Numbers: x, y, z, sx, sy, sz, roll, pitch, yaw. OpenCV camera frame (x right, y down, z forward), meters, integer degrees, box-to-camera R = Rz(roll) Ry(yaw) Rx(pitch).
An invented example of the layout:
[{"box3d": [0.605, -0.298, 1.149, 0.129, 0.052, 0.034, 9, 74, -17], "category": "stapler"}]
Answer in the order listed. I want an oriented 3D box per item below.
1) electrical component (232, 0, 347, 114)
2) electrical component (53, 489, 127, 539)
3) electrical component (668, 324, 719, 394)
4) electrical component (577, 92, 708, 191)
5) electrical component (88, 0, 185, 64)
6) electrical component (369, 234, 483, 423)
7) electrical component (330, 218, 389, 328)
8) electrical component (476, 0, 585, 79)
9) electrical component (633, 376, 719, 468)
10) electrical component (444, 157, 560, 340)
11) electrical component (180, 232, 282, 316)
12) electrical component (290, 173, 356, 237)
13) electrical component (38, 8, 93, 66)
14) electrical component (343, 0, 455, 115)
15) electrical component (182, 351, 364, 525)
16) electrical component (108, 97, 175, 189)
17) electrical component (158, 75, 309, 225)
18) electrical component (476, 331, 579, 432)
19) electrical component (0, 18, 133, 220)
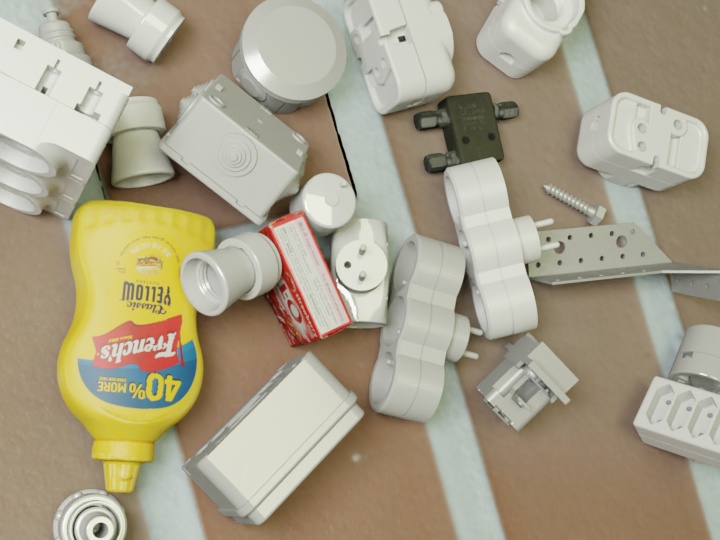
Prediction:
[{"box3d": [-0.055, -0.160, 0.807, 0.080, 0.051, 0.080, 4, 80, -20], "category": "electrical component"}, {"box3d": [-0.173, 0.167, 0.698, 0.048, 0.062, 0.048, 4, 79, -20], "category": "electrical component"}, {"box3d": [0.291, 0.077, 0.897, 0.055, 0.055, 0.047, 30, 68, -14], "category": "electrical component"}, {"box3d": [0.234, -0.105, 0.903, 0.095, 0.059, 0.053, 16, 75, -18], "category": "electrical component"}, {"box3d": [-0.160, -0.182, 0.774, 0.055, 0.045, 0.045, 36, 70, -12], "category": "electrical component"}, {"box3d": [0.059, 0.048, 0.813, 0.074, 0.052, 0.138, 16, 76, -18], "category": "electrical component"}, {"box3d": [0.000, 0.000, 0.785, 0.043, 0.079, 0.077, 1, 80, -3], "category": "electrical component"}, {"box3d": [0.146, -0.213, 0.888, 0.054, 0.059, 0.095, 34, 71, -12], "category": "electrical component"}, {"box3d": [0.277, 0.133, 0.876, 0.047, 0.083, 0.075, -60, 141, -19], "category": "electrical component"}, {"box3d": [0.118, -0.021, 0.837, 0.074, 0.052, 0.138, -14, 86, -4], "category": "electrical component"}, {"box3d": [-0.086, 0.002, 0.724, 0.055, 0.045, 0.045, -26, 91, -46], "category": "electrical component"}, {"box3d": [-0.032, -0.044, 0.780, 0.040, 0.078, 0.040, 4, 79, -20], "category": "electrical component"}, {"box3d": [-0.208, -0.144, 0.751, 0.040, 0.040, 0.078, -12, 85, -22], "category": "electrical component"}, {"box3d": [0.034, -0.177, 0.842, 0.059, 0.054, 0.095, -18, 87, -23], "category": "electrical component"}, {"box3d": [-0.060, 0.117, 0.742, 0.057, 0.078, 0.113, 47, 68, -4], "category": "electrical component"}, {"box3d": [-0.158, -0.089, 0.758, 0.045, 0.045, 0.055, -10, 84, -22], "category": "electrical component"}, {"box3d": [-0.085, -0.088, 0.757, 0.100, 0.099, 0.048, 38, 108, -11], "category": "electrical component"}, {"box3d": [0.125, 0.086, 0.824, 0.064, 0.081, 0.042, -43, 98, 1], "category": "electrical component"}, {"box3d": [-0.209, -0.086, 0.681, 0.089, 0.150, 0.061, 27, 71, -15], "category": "electrical component"}]
